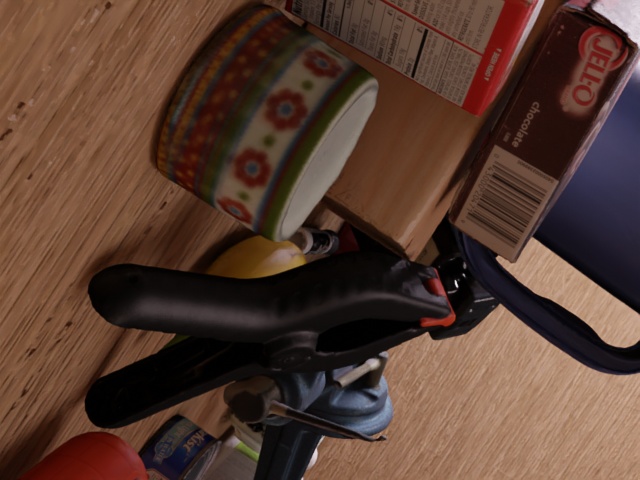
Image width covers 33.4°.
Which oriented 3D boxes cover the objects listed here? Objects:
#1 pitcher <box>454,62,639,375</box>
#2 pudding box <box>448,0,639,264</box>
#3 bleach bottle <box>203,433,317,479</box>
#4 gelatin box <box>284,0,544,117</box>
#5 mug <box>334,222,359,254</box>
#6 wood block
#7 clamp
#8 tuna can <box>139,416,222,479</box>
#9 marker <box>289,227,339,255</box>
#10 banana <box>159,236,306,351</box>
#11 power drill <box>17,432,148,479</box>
[{"bbox_3d":[0.143,-0.047,0.617,0.149,0.243,0.145,-46,167,-47],"label":"pitcher"},{"bbox_3d":[0.105,-0.058,0.459,0.089,0.039,0.114,-44,163,-51],"label":"pudding box"},{"bbox_3d":[-0.060,0.225,0.946,0.068,0.102,0.250,-56,171,29],"label":"bleach bottle"},{"bbox_3d":[0.033,-0.092,0.377,0.030,0.089,0.073,-55,171,-22],"label":"gelatin box"},{"bbox_3d":[0.061,0.004,0.881,0.093,0.081,0.117,-55,171,-10],"label":"mug"},{"bbox_3d":[0.061,-0.101,0.490,0.206,0.090,0.091,-56,170,-1],"label":"wood block"},{"bbox_3d":[-0.022,0.033,0.457,0.171,0.039,0.120,-15,158,-12],"label":"clamp"},{"bbox_3d":[-0.104,0.160,0.712,0.086,0.034,0.086,-54,171,-14],"label":"tuna can"},{"bbox_3d":[-0.005,0.001,0.726,0.020,0.020,0.121,-57,170,5],"label":"marker"},{"bbox_3d":[-0.038,0.026,0.603,0.070,0.037,0.197,-41,173,11],"label":"banana"},{"bbox_3d":[-0.134,0.192,0.431,0.184,0.057,0.188,-36,139,-59],"label":"power drill"}]
